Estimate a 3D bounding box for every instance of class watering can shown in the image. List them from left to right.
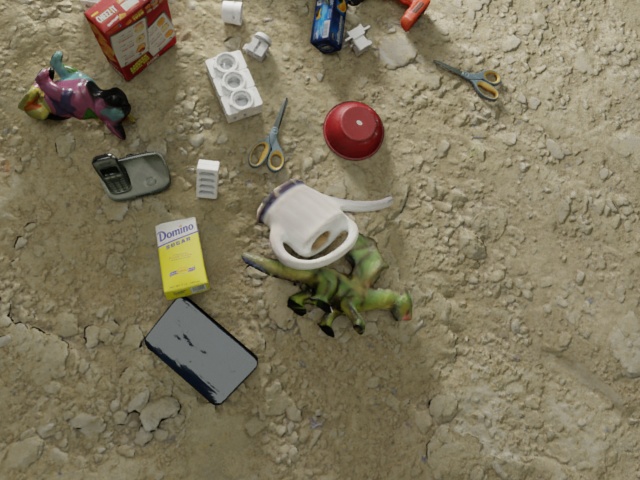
[{"bbox_3d":[0.004,-0.060,1.198,0.226,0.101,0.353,38,50,19],"label":"watering can"}]

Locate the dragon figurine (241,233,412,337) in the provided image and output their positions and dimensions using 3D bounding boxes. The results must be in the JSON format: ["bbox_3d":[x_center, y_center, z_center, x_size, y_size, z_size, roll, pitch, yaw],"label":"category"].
[{"bbox_3d":[0.043,0.077,1.206,0.411,0.120,0.247,37,58,2],"label":"dragon figurine"}]
